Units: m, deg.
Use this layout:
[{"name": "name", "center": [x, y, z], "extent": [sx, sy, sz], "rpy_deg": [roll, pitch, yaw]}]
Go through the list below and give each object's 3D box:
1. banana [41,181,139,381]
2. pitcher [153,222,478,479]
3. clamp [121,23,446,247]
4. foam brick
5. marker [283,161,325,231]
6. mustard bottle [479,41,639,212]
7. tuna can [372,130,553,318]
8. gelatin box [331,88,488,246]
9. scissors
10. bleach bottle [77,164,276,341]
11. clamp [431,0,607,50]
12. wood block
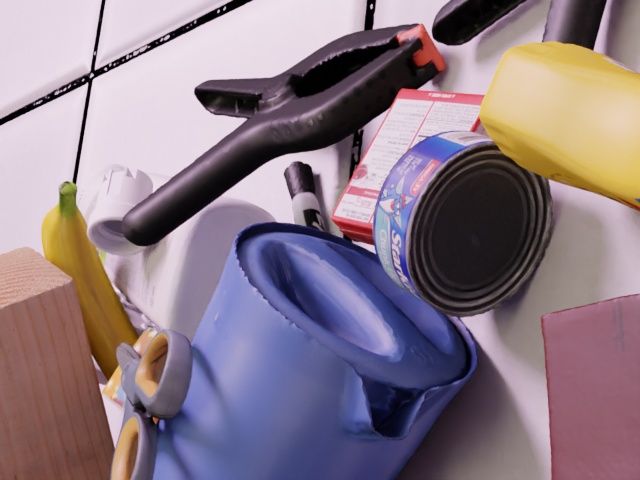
[{"name": "banana", "center": [-0.147, 0.056, 0.733], "extent": [0.198, 0.037, 0.070], "rpy_deg": [65, 160, -9]}, {"name": "pitcher", "center": [-0.034, 0.116, 0.570], "extent": [0.145, 0.149, 0.243], "rpy_deg": [35, 112, 16]}, {"name": "clamp", "center": [-0.025, -0.072, 0.646], "extent": [0.210, 0.036, 0.164], "rpy_deg": [-15, 36, 35]}, {"name": "foam brick", "center": [0.128, 0.066, 0.433], "extent": [0.053, 0.051, 0.078], "rpy_deg": [-20, 62, 46]}, {"name": "marker", "center": [-0.004, 0.001, 0.655], "extent": [0.020, 0.020, 0.121], "rpy_deg": [-41, 48, 37]}, {"name": "mustard bottle", "center": [0.152, -0.023, 0.397], "extent": [0.192, 0.096, 0.058], "rpy_deg": [35, 105, 51]}, {"name": "tuna can", "center": [0.068, -0.009, 0.510], "extent": [0.034, 0.086, 0.086], "rpy_deg": [30, 101, 54]}, {"name": "gelatin box", "center": [0.055, -0.035, 0.567], "extent": [0.073, 0.030, 0.089], "rpy_deg": [15, 73, 53]}, {"name": "scissors", "center": [-0.102, 0.092, 0.572], "extent": [0.202, 0.016, 0.096], "rpy_deg": [152, 133, -68]}, {"name": "bleach bottle", "center": [-0.124, -0.010, 0.779], "extent": [0.251, 0.068, 0.102], "rpy_deg": [30, 104, 55]}, {"name": "clamp", "center": [0.129, -0.137, 0.517], "extent": [0.172, 0.039, 0.120], "rpy_deg": [-53, 44, 26]}, {"name": "wood block", "center": [-0.200, 0.122, 0.726], "extent": [0.091, 0.090, 0.206], "rpy_deg": [24, 129, 53]}]
